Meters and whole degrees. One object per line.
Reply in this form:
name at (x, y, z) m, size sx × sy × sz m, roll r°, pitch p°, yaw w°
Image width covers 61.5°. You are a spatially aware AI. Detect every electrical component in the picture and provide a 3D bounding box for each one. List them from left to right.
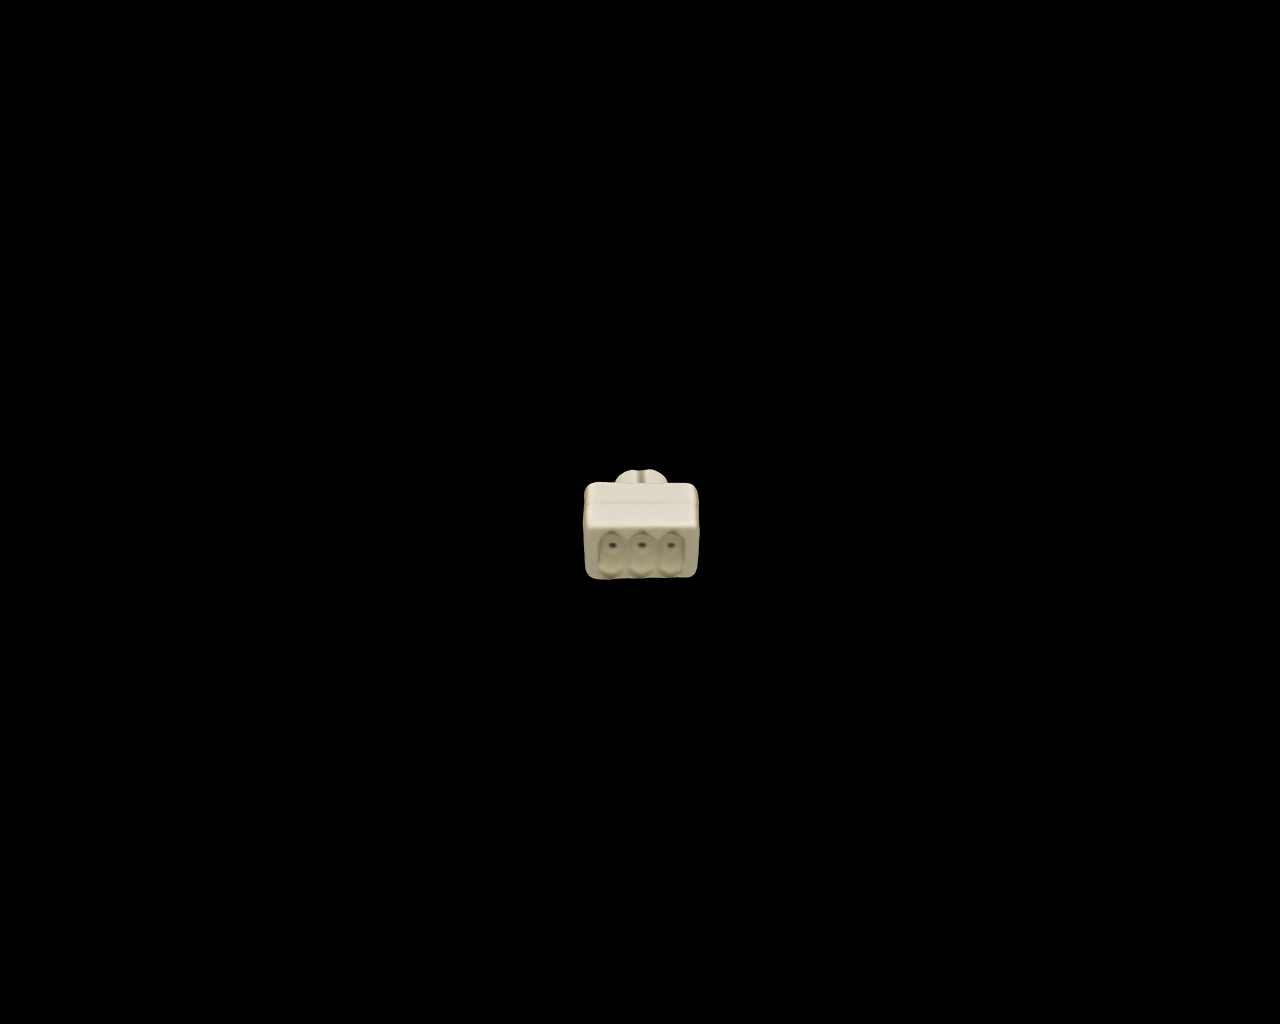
electrical component at (0.001, -0.003, 0.650) m, size 0.066 × 0.077 × 0.047 m, roll 0°, pitch -43°, yaw 0°
